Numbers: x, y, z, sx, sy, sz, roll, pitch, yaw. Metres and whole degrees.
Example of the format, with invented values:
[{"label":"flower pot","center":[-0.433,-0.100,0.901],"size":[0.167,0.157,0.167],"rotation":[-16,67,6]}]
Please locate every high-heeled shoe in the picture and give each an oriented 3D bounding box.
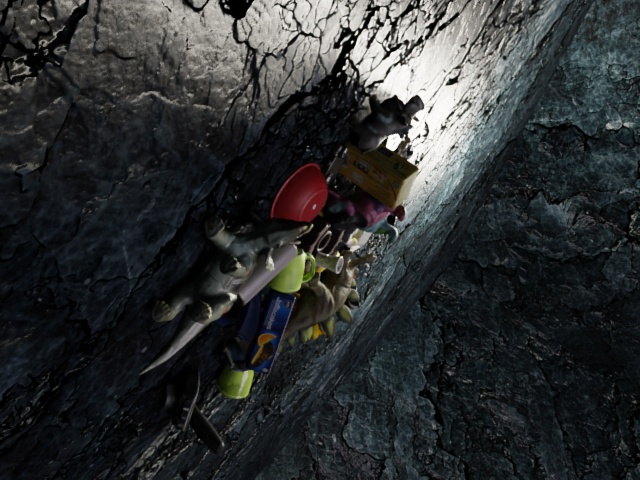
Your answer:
[{"label":"high-heeled shoe","center":[0.046,0.181,1.675],"size":[0.145,0.086,0.248],"rotation":[-6,167,-1]}]

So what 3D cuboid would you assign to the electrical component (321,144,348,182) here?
[{"label":"electrical component","center":[0.029,-0.172,1.208],"size":[0.094,0.021,0.063],"rotation":[-58,160,17]}]

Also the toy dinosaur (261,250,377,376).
[{"label":"toy dinosaur","center":[-0.004,0.171,1.445],"size":[0.471,0.105,0.198],"rotation":[-33,111,-30]}]

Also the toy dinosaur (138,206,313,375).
[{"label":"toy dinosaur","center":[-0.189,0.081,1.026],"size":[0.404,0.131,0.192],"rotation":[-49,161,9]}]

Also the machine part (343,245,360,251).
[{"label":"machine part","center":[0.089,0.044,1.700],"size":[0.084,0.039,0.138],"rotation":[-36,154,-58]}]

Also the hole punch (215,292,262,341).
[{"label":"hole punch","center":[-0.176,0.163,1.230],"size":[0.116,0.092,0.142],"rotation":[-52,157,-12]}]

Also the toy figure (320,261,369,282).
[{"label":"toy figure","center":[0.075,0.100,1.658],"size":[0.154,0.058,0.064],"rotation":[-21,153,-5]}]

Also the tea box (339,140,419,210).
[{"label":"tea box","center":[0.133,-0.161,1.238],"size":[0.068,0.170,0.098],"rotation":[-39,157,-34]}]

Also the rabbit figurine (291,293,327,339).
[{"label":"rabbit figurine","center":[-0.039,0.220,1.582],"size":[0.122,0.163,0.173],"rotation":[-37,140,-7]}]

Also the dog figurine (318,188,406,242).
[{"label":"dog figurine","center":[0.095,-0.088,1.299],"size":[0.108,0.219,0.191],"rotation":[110,-9,-47]}]

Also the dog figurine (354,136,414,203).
[{"label":"dog figurine","center":[0.161,-0.181,1.411],"size":[0.172,0.121,0.190],"rotation":[-34,140,-49]}]

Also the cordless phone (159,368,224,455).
[{"label":"cordless phone","center":[-0.284,0.410,1.262],"size":[0.089,0.184,0.146],"rotation":[-22,145,-48]}]

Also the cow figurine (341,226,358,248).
[{"label":"cow figurine","center":[0.099,-0.065,1.494],"size":[0.167,0.068,0.098],"rotation":[-54,155,-1]}]

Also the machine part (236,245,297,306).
[{"label":"machine part","center":[-0.132,0.059,1.163],"size":[0.243,0.079,0.079],"rotation":[-45,159,-25]}]

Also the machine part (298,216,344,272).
[{"label":"machine part","center":[-0.003,-0.004,1.377],"size":[0.179,0.056,0.179],"rotation":[-45,159,-23]}]

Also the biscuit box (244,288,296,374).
[{"label":"biscuit box","center":[-0.120,0.215,1.288],"size":[0.059,0.063,0.202],"rotation":[-136,-115,-75]}]

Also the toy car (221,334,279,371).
[{"label":"toy car","center":[-0.193,0.293,1.400],"size":[0.161,0.109,0.103],"rotation":[-17,165,-47]}]

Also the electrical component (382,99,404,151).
[{"label":"electrical component","center":[0.160,-0.260,1.301],"size":[0.134,0.058,0.114],"rotation":[-42,156,-28]}]

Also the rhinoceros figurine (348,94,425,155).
[{"label":"rhinoceros figurine","center":[0.148,-0.264,1.186],"size":[0.190,0.112,0.073],"rotation":[-37,154,-18]}]

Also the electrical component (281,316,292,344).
[{"label":"electrical component","center":[-0.124,0.239,1.475],"size":[0.045,0.102,0.078],"rotation":[-23,121,-62]}]
